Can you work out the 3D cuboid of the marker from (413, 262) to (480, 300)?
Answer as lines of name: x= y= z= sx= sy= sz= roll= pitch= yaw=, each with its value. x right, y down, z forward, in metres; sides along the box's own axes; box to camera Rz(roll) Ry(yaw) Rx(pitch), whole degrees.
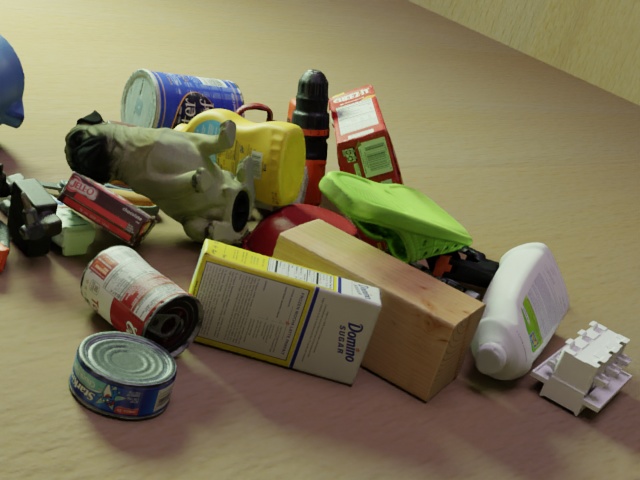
marker: x=0.140 y=0.047 z=1.311 sx=0.121 sy=0.020 sz=0.020 roll=29 pitch=24 yaw=25

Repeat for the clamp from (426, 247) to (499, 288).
clamp: x=0.183 y=0.025 z=1.353 sx=0.165 sy=0.036 sz=0.209 roll=29 pitch=14 yaw=32

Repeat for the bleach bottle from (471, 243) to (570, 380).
bleach bottle: x=0.214 y=0.084 z=1.183 sx=0.068 sy=0.102 sz=0.250 roll=-22 pitch=5 yaw=27

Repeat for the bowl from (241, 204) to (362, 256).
bowl: x=-0.008 y=0.002 z=1.254 sx=0.162 sy=0.055 sz=0.162 roll=16 pitch=22 yaw=-7

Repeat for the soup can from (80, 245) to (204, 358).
soup can: x=-0.164 y=0.056 z=0.977 sx=0.102 sy=0.068 sz=0.068 roll=34 pitch=26 yaw=35

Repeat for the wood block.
wood block: x=0.051 y=0.067 z=1.095 sx=0.206 sy=0.091 sz=0.090 roll=27 pitch=23 yaw=22

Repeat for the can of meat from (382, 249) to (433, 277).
can of meat: x=0.083 y=0.058 z=1.190 sx=0.084 sy=0.057 sz=0.101 roll=32 pitch=25 yaw=26

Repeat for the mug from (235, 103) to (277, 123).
mug: x=-0.097 y=-0.127 z=1.415 sx=0.081 sy=0.117 sz=0.093 roll=1 pitch=31 yaw=-27

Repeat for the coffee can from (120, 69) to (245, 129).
coffee can: x=-0.190 y=-0.177 z=1.475 sx=0.140 sy=0.103 sz=0.103 roll=1 pitch=27 yaw=-38

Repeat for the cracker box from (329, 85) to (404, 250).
cracker box: x=0.065 y=-0.091 z=1.385 sx=0.072 sy=0.164 sz=0.213 roll=-15 pitch=23 yaw=4

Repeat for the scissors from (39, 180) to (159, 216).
scissors: x=-0.285 y=-0.066 z=1.245 sx=0.201 sy=0.016 sz=0.096 roll=14 pitch=22 yaw=-13

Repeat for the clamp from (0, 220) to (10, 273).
clamp: x=-0.357 y=-0.024 z=1.055 sx=0.172 sy=0.039 sz=0.120 roll=33 pitch=30 yaw=19

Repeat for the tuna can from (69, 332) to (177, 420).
tuna can: x=-0.163 y=0.112 z=0.890 sx=0.086 sy=0.034 sz=0.086 roll=16 pitch=21 yaw=-7

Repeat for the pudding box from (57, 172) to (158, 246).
pudding box: x=-0.219 y=-0.031 z=1.110 sx=0.090 sy=0.039 sz=0.113 roll=33 pitch=-5 yaw=-4

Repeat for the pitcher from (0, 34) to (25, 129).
pitcher: x=-0.452 y=-0.164 z=1.196 sx=0.149 sy=0.145 sz=0.242 roll=0 pitch=21 yaw=13

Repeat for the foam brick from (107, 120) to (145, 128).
foam brick: x=-0.242 y=-0.108 z=1.335 sx=0.051 sy=0.053 sz=0.078 roll=8 pitch=25 yaw=-24

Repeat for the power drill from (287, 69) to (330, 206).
power drill: x=-0.018 y=-0.148 z=1.458 sx=0.057 sy=0.184 sz=0.187 roll=6 pitch=15 yaw=-2

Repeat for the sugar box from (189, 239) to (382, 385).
sugar box: x=-0.038 y=0.069 z=1.015 sx=0.176 sy=0.093 sz=0.048 roll=16 pitch=22 yaw=-8

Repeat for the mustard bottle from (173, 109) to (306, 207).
mustard bottle: x=-0.110 y=-0.106 z=1.281 sx=0.192 sy=0.096 sz=0.058 roll=16 pitch=23 yaw=29
